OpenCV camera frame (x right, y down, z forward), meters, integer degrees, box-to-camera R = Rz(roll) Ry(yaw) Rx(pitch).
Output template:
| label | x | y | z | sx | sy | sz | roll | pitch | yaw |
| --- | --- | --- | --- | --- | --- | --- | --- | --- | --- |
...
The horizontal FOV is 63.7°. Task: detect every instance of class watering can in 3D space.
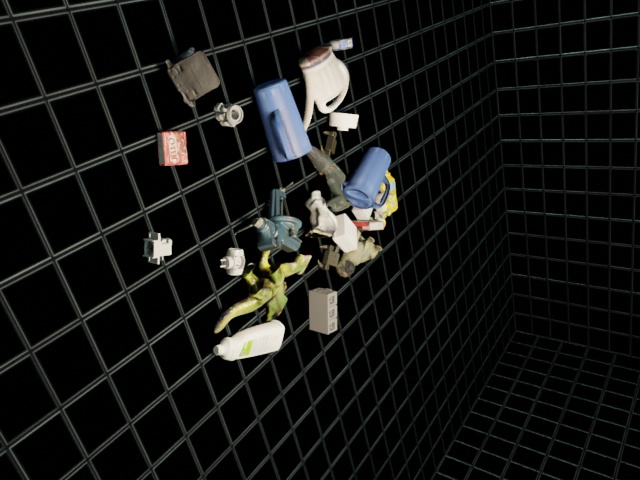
| label | x | y | z | sx | sy | sz | roll | pitch | yaw |
| --- | --- | --- | --- | --- | --- | --- | --- | --- | --- |
| watering can | -0.006 | -0.527 | 1.761 | 0.354 | 0.104 | 0.220 | -52 | 131 | -34 |

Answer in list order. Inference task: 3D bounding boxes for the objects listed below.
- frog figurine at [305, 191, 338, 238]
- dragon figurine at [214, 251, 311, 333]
| label | x | y | z | sx | sy | sz | roll | pitch | yaw |
| --- | --- | --- | --- | --- | --- | --- | --- | --- | --- |
| frog figurine | 0.006 | -0.092 | 1.831 | 0.136 | 0.123 | 0.161 | 76 | 19 | -77 |
| dragon figurine | -0.169 | 0.182 | 1.666 | 0.416 | 0.123 | 0.237 | -51 | 141 | -24 |
